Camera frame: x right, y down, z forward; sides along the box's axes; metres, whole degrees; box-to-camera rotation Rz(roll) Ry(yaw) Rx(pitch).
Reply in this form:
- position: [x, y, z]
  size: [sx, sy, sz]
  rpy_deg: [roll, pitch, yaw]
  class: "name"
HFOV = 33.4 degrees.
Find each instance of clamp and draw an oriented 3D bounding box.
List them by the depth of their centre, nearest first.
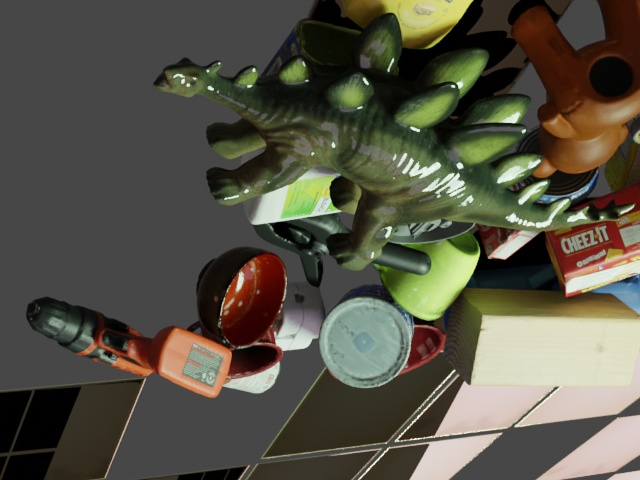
- position: [-0.007, 0.001, 1.125]
  size: [0.209, 0.036, 0.165]
  rpy_deg: [28, 151, -36]
  class: "clamp"

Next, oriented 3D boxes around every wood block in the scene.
- position: [0.261, 0.115, 1.252]
  size: [0.205, 0.090, 0.091]
  rpy_deg: [3, 108, -16]
  class: "wood block"

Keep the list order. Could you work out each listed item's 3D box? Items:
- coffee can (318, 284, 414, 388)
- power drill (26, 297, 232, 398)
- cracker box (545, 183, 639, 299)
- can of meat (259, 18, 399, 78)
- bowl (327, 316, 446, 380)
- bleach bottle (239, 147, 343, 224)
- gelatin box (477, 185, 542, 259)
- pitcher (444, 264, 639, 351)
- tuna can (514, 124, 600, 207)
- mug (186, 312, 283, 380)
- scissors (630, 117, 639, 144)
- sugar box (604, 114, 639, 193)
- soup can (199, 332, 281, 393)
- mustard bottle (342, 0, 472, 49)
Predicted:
- position: [0.057, 0.109, 1.246]
  size: [0.103, 0.103, 0.140]
  rpy_deg: [-20, -179, 7]
  class: "coffee can"
- position: [-0.202, 0.112, 1.152]
  size: [0.188, 0.057, 0.184]
  rpy_deg: [8, 165, 43]
  class: "power drill"
- position: [0.329, -0.003, 1.145]
  size: [0.164, 0.072, 0.213]
  rpy_deg: [-20, 168, 10]
  class: "cracker box"
- position: [0.004, -0.133, 0.897]
  size: [0.101, 0.057, 0.084]
  rpy_deg: [6, 144, -33]
  class: "can of meat"
- position: [0.082, 0.128, 1.400]
  size: [0.162, 0.055, 0.162]
  rpy_deg: [-12, 151, -7]
  class: "bowl"
- position: [0.052, -0.073, 1.024]
  size: [0.250, 0.068, 0.103]
  rpy_deg: [-8, 151, -19]
  class: "bleach bottle"
- position: [0.208, -0.031, 1.160]
  size: [0.030, 0.073, 0.089]
  rpy_deg: [8, 144, -35]
  class: "gelatin box"
- position: [0.290, 0.084, 1.359]
  size: [0.242, 0.149, 0.145]
  rpy_deg: [-1, -172, -19]
  class: "pitcher"
- position: [0.240, -0.075, 1.084]
  size: [0.086, 0.086, 0.033]
  rpy_deg: [-18, 153, 5]
  class: "tuna can"
- position: [-0.108, 0.111, 1.249]
  size: [0.117, 0.081, 0.093]
  rpy_deg: [-21, 151, 9]
  class: "mug"
- position: [0.403, -0.132, 1.047]
  size: [0.201, 0.016, 0.096]
  rpy_deg: [-11, 148, -9]
  class: "scissors"
- position: [0.360, -0.115, 1.117]
  size: [0.093, 0.048, 0.176]
  rpy_deg: [-13, 148, -4]
  class: "sugar box"
- position: [-0.106, 0.153, 1.340]
  size: [0.069, 0.068, 0.102]
  rpy_deg: [-31, 149, 26]
  class: "soup can"
- position: [0.106, -0.223, 0.785]
  size: [0.096, 0.058, 0.192]
  rpy_deg: [15, 139, -34]
  class: "mustard bottle"
